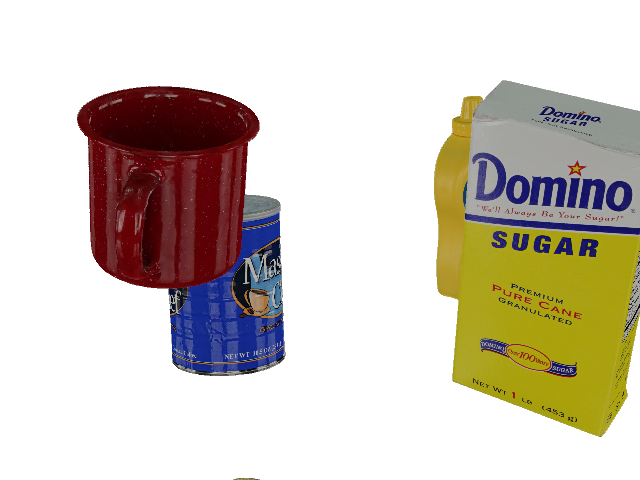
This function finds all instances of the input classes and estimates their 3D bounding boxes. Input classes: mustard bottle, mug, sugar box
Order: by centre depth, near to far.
[{"bbox_3d":[-0.082,-0.022,0.555,0.093,0.081,0.117,7,28,3],"label":"mug"},{"bbox_3d":[0.121,0.012,0.555,0.093,0.176,0.048,18,41,26],"label":"sugar box"},{"bbox_3d":[0.150,-0.044,1.033,0.096,0.192,0.058,-21,25,-38],"label":"mustard bottle"}]

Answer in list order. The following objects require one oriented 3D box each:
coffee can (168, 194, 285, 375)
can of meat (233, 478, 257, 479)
[{"bbox_3d":[-0.084,0.037,0.943,0.103,0.140,0.103,-2,12,0],"label":"coffee can"},{"bbox_3d":[-0.030,0.237,0.815,0.102,0.084,0.057,9,14,9],"label":"can of meat"}]
